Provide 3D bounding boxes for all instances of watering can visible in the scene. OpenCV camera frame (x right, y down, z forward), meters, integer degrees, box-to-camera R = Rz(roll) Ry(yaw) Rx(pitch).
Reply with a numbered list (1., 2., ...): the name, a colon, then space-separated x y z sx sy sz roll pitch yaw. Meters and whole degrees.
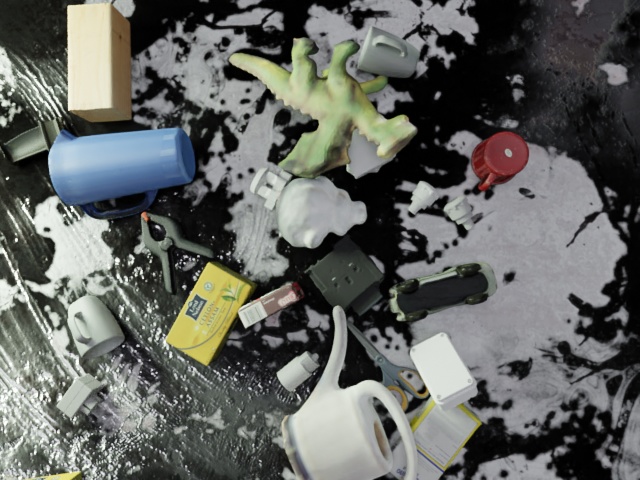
1. watering can: 0.031 0.312 0.920 0.223 0.104 0.350 -27 81 10

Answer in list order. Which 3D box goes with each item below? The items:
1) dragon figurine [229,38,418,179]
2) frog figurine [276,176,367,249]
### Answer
1. dragon figurine: -0.016 -0.234 0.952 0.411 0.120 0.246 9 74 22
2. frog figurine: 0.003 -0.048 0.954 0.160 0.120 0.140 11 68 16
